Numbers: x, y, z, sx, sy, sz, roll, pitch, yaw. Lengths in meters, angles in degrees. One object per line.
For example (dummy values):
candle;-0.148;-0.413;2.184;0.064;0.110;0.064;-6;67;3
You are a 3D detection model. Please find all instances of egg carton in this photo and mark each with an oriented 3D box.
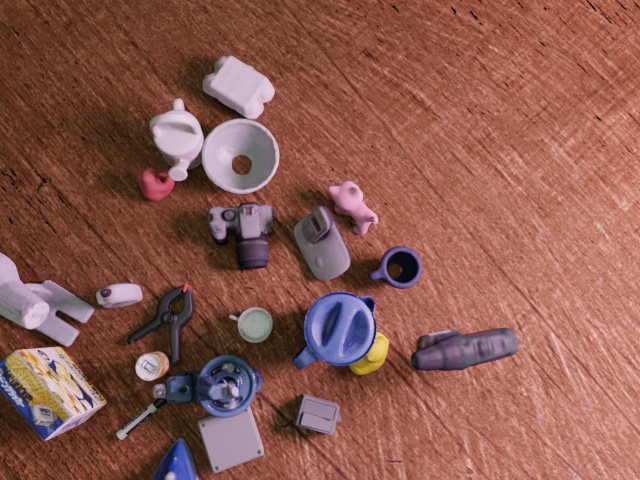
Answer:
egg carton;-0.182;-0.344;1.291;0.150;0.069;0.107;31;80;0

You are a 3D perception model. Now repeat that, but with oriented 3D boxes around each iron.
iron;-0.297;0.528;1.110;0.118;0.141;0.258;6;81;-4

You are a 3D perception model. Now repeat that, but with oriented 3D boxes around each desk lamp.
desk lamp;-0.576;0.115;1.111;0.203;0.213;0.118;30;80;0

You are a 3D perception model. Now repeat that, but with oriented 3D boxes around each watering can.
watering can;-0.294;-0.212;1.197;0.101;0.194;0.173;-24;84;-8

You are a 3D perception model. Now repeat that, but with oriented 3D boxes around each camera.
camera;-0.164;-0.006;1.225;0.143;0.100;0.137;-5;82;-6

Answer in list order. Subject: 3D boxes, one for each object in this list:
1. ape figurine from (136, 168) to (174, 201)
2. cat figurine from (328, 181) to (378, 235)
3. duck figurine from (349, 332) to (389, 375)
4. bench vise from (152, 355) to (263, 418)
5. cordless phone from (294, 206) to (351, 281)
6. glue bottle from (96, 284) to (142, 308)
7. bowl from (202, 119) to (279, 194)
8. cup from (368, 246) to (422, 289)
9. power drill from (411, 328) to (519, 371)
ape figurine;-0.359;-0.126;1.230;0.078;0.092;0.076;26;80;-1
cat figurine;0.076;-0.078;1.249;0.128;0.117;0.067;44;80;3
duck figurine;0.107;0.243;1.219;0.077;0.086;0.104;44;80;3
bench vise;-0.217;0.300;1.112;0.207;0.219;0.121;-21;83;-8
cordless phone;0.011;0.004;1.197;0.094;0.185;0.147;-28;85;-8
glue bottle;-0.411;0.111;1.147;0.078;0.173;0.037;-18;83;-7
bowl;-0.173;-0.177;1.264;0.167;0.074;0.167;1;81;-5
cup;0.156;0.068;1.246;0.118;0.095;0.092;-18;83;-7
power drill;0.276;0.227;1.175;0.229;0.208;0.075;-10;82;-7
